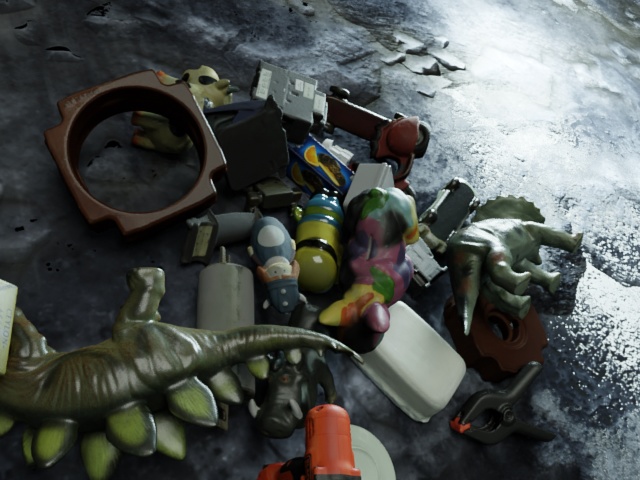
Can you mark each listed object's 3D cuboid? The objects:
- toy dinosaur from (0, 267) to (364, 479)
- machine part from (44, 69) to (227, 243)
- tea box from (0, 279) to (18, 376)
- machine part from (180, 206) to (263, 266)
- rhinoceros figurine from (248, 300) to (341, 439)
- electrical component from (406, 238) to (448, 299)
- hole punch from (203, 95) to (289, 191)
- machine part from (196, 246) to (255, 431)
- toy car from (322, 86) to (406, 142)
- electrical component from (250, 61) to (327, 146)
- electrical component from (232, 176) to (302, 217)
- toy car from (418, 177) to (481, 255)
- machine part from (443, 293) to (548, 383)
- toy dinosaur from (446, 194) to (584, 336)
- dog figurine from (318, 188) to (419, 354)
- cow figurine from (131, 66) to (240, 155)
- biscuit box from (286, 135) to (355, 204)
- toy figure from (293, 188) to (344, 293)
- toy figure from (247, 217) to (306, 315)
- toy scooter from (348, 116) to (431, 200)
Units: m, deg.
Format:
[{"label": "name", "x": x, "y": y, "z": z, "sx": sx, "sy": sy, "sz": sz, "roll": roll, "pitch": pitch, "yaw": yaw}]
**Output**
[{"label": "toy dinosaur", "x": -0.193, "y": 0.140, "z": 0.579, "sx": 0.472, "sy": 0.105, "sz": 0.199, "roll": -15, "pitch": 62, "yaw": -12}, {"label": "machine part", "x": -0.247, "y": -0.111, "z": 0.736, "sx": 0.201, "sy": 0.087, "sz": 0.201, "roll": -27, "pitch": 89, "yaw": -17}, {"label": "tea box", "x": -0.387, "y": 0.099, "z": 0.517, "sx": 0.170, "sy": 0.068, "sz": 0.098, "roll": -17, "pitch": 59, "yaw": 13}, {"label": "machine part", "x": -0.139, "y": -0.010, "z": 0.780, "sx": 0.139, "sy": 0.084, "sz": 0.039, "roll": -17, "pitch": 40, "yaw": -44}, {"label": "rhinoceros figurine", "x": -0.025, "y": 0.162, "z": 0.676, "sx": 0.073, "sy": 0.111, "sz": 0.190, "roll": -3, "pitch": 40, "yaw": 22}, {"label": "electrical component", "x": 0.148, "y": 0.031, "z": 0.905, "sx": 0.075, "sy": 0.047, "sz": 0.119, "roll": -29, "pitch": 76, "yaw": -38}, {"label": "hole punch", "x": -0.116, "y": -0.154, "z": 0.835, "sx": 0.116, "sy": 0.142, "sz": 0.092, "roll": -25, "pitch": 40, "yaw": -20}, {"label": "machine part", "x": -0.122, "y": 0.119, "z": 0.690, "sx": 0.079, "sy": 0.079, "sz": 0.243, "roll": 8, "pitch": 55, "yaw": -22}, {"label": "toy car", "x": 0.082, "y": -0.222, "z": 1.025, "sx": 0.202, "sy": 0.089, "sz": 0.053, "roll": 19, "pitch": 14, "yaw": -11}, {"label": "electrical component", "x": -0.054, "y": -0.224, "z": 0.895, "sx": 0.134, "sy": 0.058, "sz": 0.115, "roll": 18, "pitch": 54, "yaw": -14}, {"label": "electrical component", "x": -0.081, "y": -0.066, "z": 0.863, "sx": 0.102, "sy": 0.045, "sz": 0.078, "roll": -14, "pitch": 37, "yaw": -36}, {"label": "toy car", "x": 0.238, "y": -0.048, "z": 1.000, "sx": 0.073, "sy": 0.056, "sz": 0.202, "roll": 44, "pitch": 51, "yaw": -2}, {"label": "machine part", "x": 0.294, "y": 0.147, "z": 0.892, "sx": 0.179, "sy": 0.056, "sz": 0.179, "roll": 14, "pitch": 54, "yaw": -19}, {"label": "toy dinosaur", "x": 0.279, "y": 0.023, "z": 0.867, "sx": 0.405, "sy": 0.131, "sz": 0.192, "roll": -15, "pitch": 34, "yaw": -42}, {"label": "dog figurine", "x": 0.068, "y": 0.042, "z": 0.729, "sx": 0.109, "sy": 0.191, "sz": 0.219, "roll": 7, "pitch": 25, "yaw": 14}, {"label": "cow figurine", "x": -0.212, "y": -0.216, "z": 0.873, "sx": 0.127, "sy": 0.085, "sz": 0.195, "roll": 21, "pitch": 51, "yaw": -8}, {"label": "biscuit box", "x": -0.031, "y": -0.139, "z": 0.925, "sx": 0.203, "sy": 0.059, "sz": 0.063, "roll": 41, "pitch": 51, "yaw": 5}, {"label": "toy figure", "x": -0.006, "y": -0.003, "z": 0.823, "sx": 0.082, "sy": 0.089, "sz": 0.180, "roll": -2, "pitch": 55, "yaw": 18}, {"label": "toy figure", "x": -0.062, "y": 0.033, "z": 0.738, "sx": 0.057, "sy": 0.064, "sz": 0.155, "roll": 50, "pitch": 14, "yaw": -44}, {"label": "toy scooter", "x": 0.120, "y": -0.147, "z": 0.978, "sx": 0.135, "sy": 0.075, "sz": 0.183, "roll": 15, "pitch": 85, "yaw": 1}]
